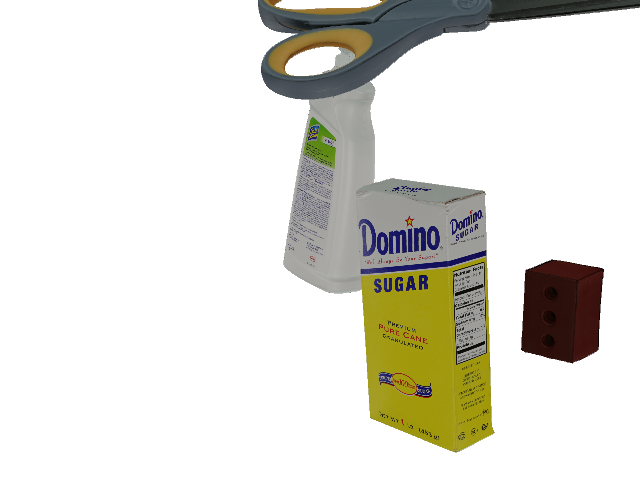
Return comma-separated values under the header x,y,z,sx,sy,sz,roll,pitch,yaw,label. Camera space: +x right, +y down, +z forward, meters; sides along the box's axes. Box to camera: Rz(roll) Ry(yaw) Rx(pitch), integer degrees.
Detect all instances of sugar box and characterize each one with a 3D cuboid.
x,y,z,sx,sy,sz,roll,pitch,yaw,label
0.072,0.049,0.745,0.048,0.176,0.094,-18,18,-36,sugar box

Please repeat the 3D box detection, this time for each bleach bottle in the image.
x,y,z,sx,sy,sz,roll,pitch,yaw,label
0.021,-0.077,1.142,0.067,0.251,0.103,-8,24,-40,bleach bottle

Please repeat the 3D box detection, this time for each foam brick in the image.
x,y,z,sx,sy,sz,roll,pitch,yaw,label
0.213,0.062,0.941,0.053,0.078,0.051,11,19,39,foam brick

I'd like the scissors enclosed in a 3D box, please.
x,y,z,sx,sy,sz,roll,pitch,yaw,label
0.058,-0.096,0.502,0.202,0.096,0.016,9,-38,20,scissors
